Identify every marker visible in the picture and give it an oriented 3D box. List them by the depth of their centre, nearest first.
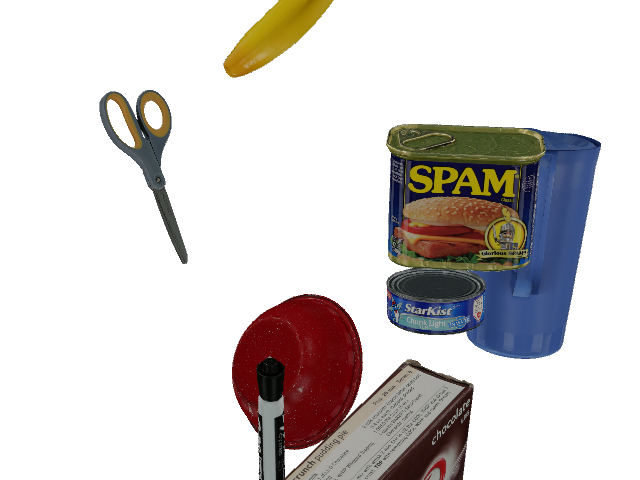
[{"bbox_3d":[-0.033,0.129,0.724,0.020,0.121,0.020,1,33,-1],"label":"marker"}]

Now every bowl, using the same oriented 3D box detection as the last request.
[{"bbox_3d":[-0.037,0.127,1.079,0.162,0.162,0.055,0,-15,40],"label":"bowl"}]

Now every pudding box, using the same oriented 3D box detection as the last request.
[{"bbox_3d":[0.021,0.117,0.454,0.039,0.090,0.113,21,38,27],"label":"pudding box"}]

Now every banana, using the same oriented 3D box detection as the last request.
[{"bbox_3d":[-0.019,-0.206,0.912,0.070,0.197,0.037,-17,-55,38],"label":"banana"}]

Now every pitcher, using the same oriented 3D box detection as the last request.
[{"bbox_3d":[0.222,0.003,1.156,0.148,0.243,0.145,-8,19,-36],"label":"pitcher"}]

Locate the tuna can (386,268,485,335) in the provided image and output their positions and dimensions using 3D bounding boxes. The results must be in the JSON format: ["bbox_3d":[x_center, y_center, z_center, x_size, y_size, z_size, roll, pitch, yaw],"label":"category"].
[{"bbox_3d":[0.100,0.052,0.925,0.086,0.034,0.086,-1,17,0],"label":"tuna can"}]

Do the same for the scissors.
[{"bbox_3d":[-0.174,-0.082,1.186,0.016,0.201,0.096,-16,20,46],"label":"scissors"}]

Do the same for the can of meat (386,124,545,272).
[{"bbox_3d":[0.094,-0.028,0.711,0.102,0.084,0.057,3,25,6],"label":"can of meat"}]
